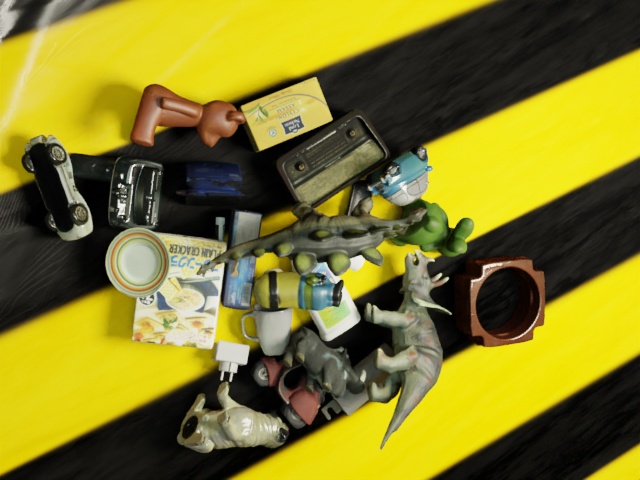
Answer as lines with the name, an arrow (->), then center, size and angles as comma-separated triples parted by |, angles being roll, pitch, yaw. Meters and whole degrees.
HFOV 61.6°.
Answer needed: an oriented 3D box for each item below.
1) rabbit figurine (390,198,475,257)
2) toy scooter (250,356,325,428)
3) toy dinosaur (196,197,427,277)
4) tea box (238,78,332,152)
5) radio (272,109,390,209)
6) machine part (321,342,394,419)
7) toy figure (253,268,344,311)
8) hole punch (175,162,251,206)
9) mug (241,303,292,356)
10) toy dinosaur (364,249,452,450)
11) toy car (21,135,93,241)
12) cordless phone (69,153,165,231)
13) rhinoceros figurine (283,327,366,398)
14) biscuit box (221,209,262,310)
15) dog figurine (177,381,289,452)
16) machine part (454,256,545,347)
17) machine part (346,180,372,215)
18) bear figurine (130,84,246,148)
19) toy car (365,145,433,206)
rabbit figurine -> 0.269, -0.021, 1.192 | 0.170, 0.159, 0.121 | 27, 77, -31
toy scooter -> -0.049, 0.306, 1.163 | 0.135, 0.075, 0.183 | -38, 99, -10
toy dinosaur -> -0.002, -0.003, 1.019 | 0.471, 0.199, 0.104 | -13, 110, -14
tea box -> -0.073, -0.256, 1.107 | 0.170, 0.068, 0.098 | -27, 101, -12
radio -> 0.019, -0.169, 1.136 | 0.229, 0.073, 0.131 | -34, 103, -10
machine part -> 0.103, 0.309, 1.202 | 0.243, 0.079, 0.079 | -37, 103, -8
toy figure -> -0.045, 0.102, 1.085 | 0.180, 0.089, 0.082 | 6, 99, 11
hole punch -> -0.212, -0.117, 1.062 | 0.142, 0.116, 0.092 | 3, 86, -16
mug -> -0.109, 0.189, 1.133 | 0.110, 0.081, 0.107 | -6, 102, -11
toy dinosaur -> 0.196, 0.229, 1.133 | 0.192, 0.131, 0.405 | 2, 64, -4
toy car -> -0.491, -0.097, 1.006 | 0.074, 0.056, 0.201 | -14, 99, 18
cordless phone -> -0.402, -0.095, 1.037 | 0.184, 0.089, 0.146 | 8, 95, -4
rhinoceros figurine -> 0.012, 0.261, 1.119 | 0.190, 0.073, 0.112 | 42, 48, -10
biscuit box -> -0.164, 0.040, 1.112 | 0.059, 0.063, 0.202 | 7, 94, -16
dog figurine -> -0.180, 0.407, 1.132 | 0.172, 0.121, 0.190 | -29, 127, 24
machine part -> 0.421, 0.142, 1.268 | 0.201, 0.087, 0.200 | -5, 96, -13
machine part -> 0.081, -0.065, 1.182 | 0.084, 0.039, 0.138 | 13, 93, -11
bear figurine -> -0.252, -0.222, 1.039 | 0.196, 0.120, 0.132 | 17, 94, -21
toy car -> 0.178, -0.126, 1.141 | 0.162, 0.109, 0.103 | -36, 95, -40
